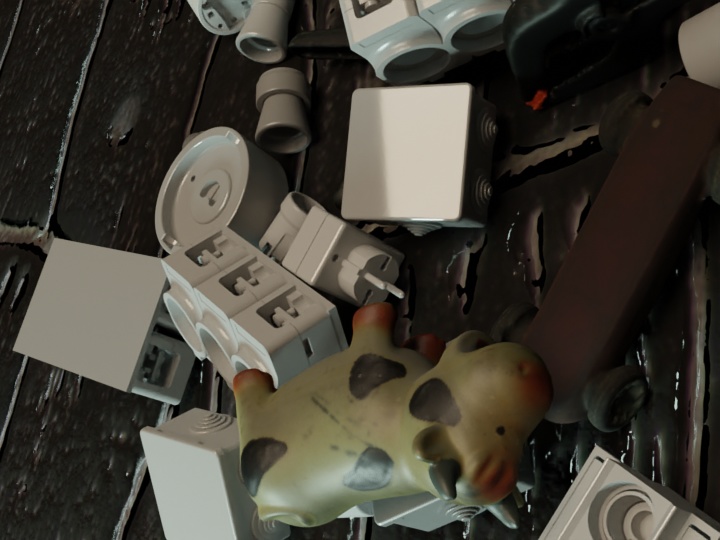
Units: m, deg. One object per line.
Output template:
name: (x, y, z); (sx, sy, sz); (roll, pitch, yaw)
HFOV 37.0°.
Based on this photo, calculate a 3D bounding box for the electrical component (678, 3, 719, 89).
electrical component: (0.208, -0.123, 0.591); (0.047, 0.055, 0.055); (-21, 58, 40)

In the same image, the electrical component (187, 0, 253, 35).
electrical component: (-0.127, -0.246, 0.968); (0.055, 0.055, 0.047); (-52, 41, 13)

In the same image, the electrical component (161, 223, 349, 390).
electrical component: (-0.072, 0.043, 0.742); (0.062, 0.089, 0.150); (-33, 39, -21)

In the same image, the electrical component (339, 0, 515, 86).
electrical component: (0.072, -0.177, 0.683); (0.150, 0.089, 0.061); (-21, 72, 26)

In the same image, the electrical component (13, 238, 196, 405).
electrical component: (-0.204, 0.041, 0.904); (0.186, 0.060, 0.105); (10, 78, 46)

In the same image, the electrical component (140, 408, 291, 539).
electrical component: (-0.098, 0.146, 0.735); (0.100, 0.048, 0.099); (5, 111, 45)

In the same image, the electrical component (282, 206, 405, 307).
electrical component: (0.000, 0.000, 0.723); (0.077, 0.066, 0.047); (32, 95, 46)

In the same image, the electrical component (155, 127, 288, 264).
electrical component: (-0.104, -0.052, 0.850); (0.108, 0.060, 0.108); (-20, 58, 36)

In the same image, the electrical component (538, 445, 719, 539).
electrical component: (0.122, 0.162, 0.534); (0.079, 0.063, 0.121); (35, 97, 46)

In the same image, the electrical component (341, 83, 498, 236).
electrical component: (0.040, -0.073, 0.711); (0.100, 0.048, 0.099); (3, 85, 31)

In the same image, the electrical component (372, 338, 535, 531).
electrical component: (0.050, 0.100, 0.641); (0.100, 0.048, 0.099); (-31, 52, 30)

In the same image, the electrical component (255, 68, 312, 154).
electrical component: (-0.061, -0.127, 0.855); (0.045, 0.045, 0.055); (-22, 57, 35)

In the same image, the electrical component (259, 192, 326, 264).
electrical component: (-0.049, -0.029, 0.803); (0.046, 0.040, 0.040); (-52, 44, 20)

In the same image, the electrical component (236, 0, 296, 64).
electrical component: (-0.077, -0.215, 0.915); (0.044, 0.044, 0.065); (-7, 62, 42)

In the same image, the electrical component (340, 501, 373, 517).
electrical component: (-0.016, 0.139, 0.693); (0.078, 0.040, 0.040); (-13, 63, 40)
